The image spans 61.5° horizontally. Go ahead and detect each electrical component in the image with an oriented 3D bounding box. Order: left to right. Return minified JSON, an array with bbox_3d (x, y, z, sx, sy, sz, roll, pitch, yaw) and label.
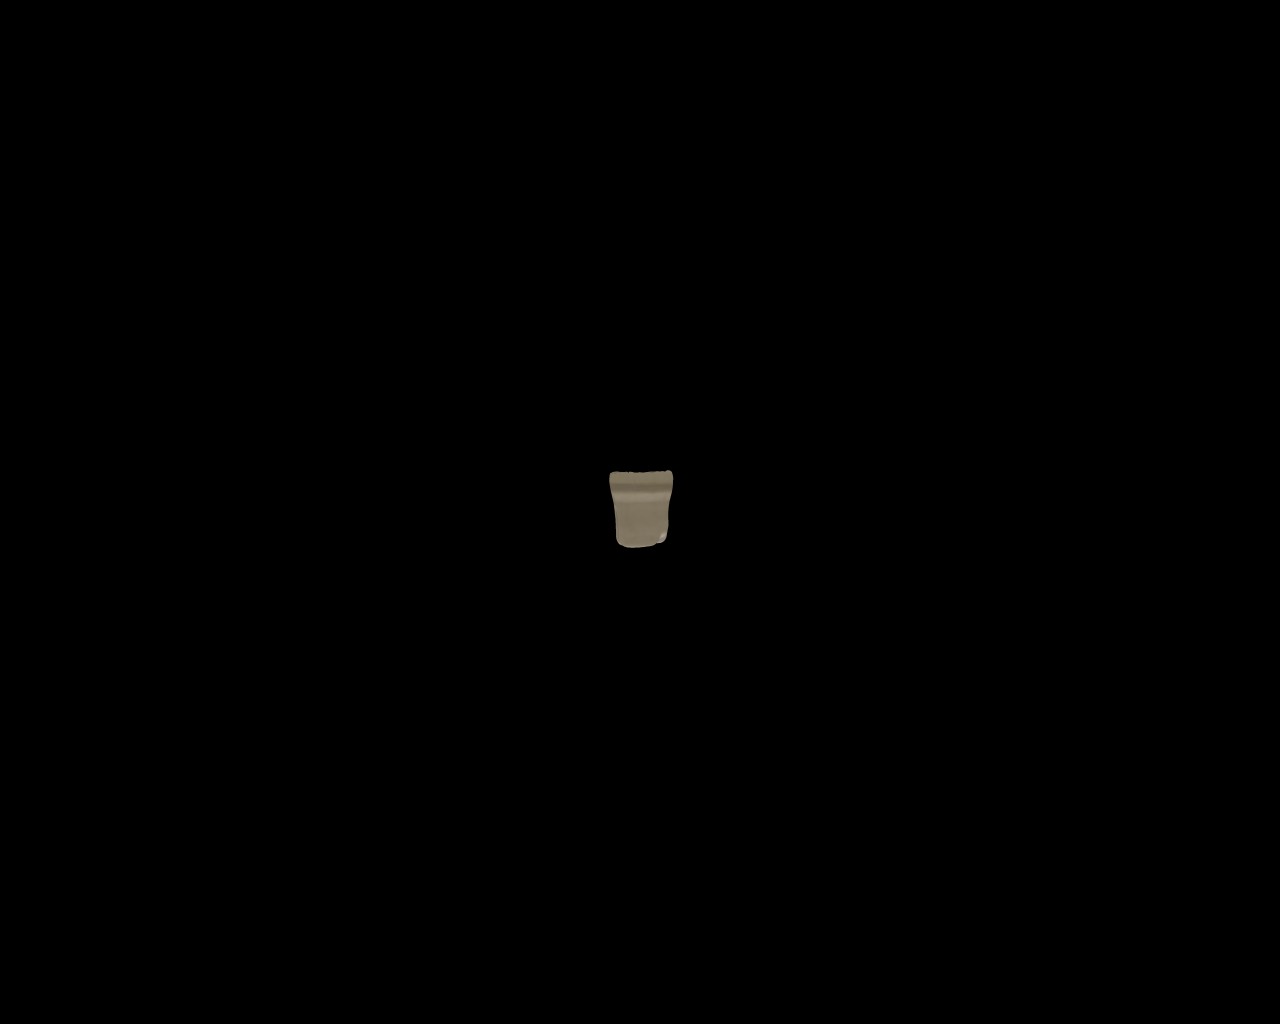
[{"bbox_3d":[0.001,-0.003,0.650,0.040,0.046,0.040,0,2,0],"label":"electrical component"}]
